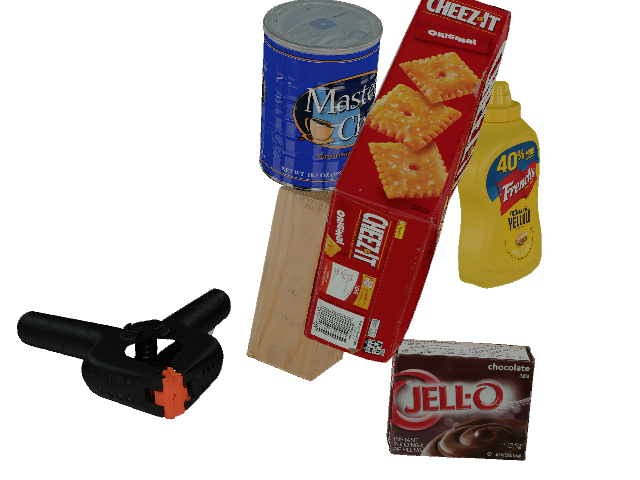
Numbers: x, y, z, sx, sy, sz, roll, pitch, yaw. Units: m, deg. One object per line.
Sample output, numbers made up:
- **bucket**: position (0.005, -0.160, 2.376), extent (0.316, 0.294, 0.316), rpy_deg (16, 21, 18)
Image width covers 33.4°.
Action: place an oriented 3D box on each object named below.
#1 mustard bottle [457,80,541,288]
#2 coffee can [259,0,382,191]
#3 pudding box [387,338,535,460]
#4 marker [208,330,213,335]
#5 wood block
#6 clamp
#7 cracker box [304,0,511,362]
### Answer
- **mustard bottle**: position (0.171, -0.057, 1.022), extent (0.096, 0.192, 0.058), rpy_deg (-20, 25, -36)
- **coffee can**: position (-0.002, -0.129, 0.948), extent (0.103, 0.140, 0.103), rpy_deg (3, 35, -2)
- **pudding box**: position (0.113, 0.128, 0.865), extent (0.113, 0.090, 0.039), rpy_deg (2, 20, 1)
- **marker**: position (-0.107, 0.078, 0.999), extent (0.020, 0.020, 0.121), rpy_deg (0, 22, 8)
- **wood block**: position (-0.010, 0.041, 1.226), extent (0.090, 0.206, 0.090), rpy_deg (19, 19, 20)
- **clamp**: position (-0.115, 0.074, 0.756), extent (0.164, 0.036, 0.210), rpy_deg (-9, 14, -24)
- **cracker box**: position (0.063, -0.046, 0.744), extent (0.072, 0.213, 0.164), rpy_deg (20, -38, 7)
